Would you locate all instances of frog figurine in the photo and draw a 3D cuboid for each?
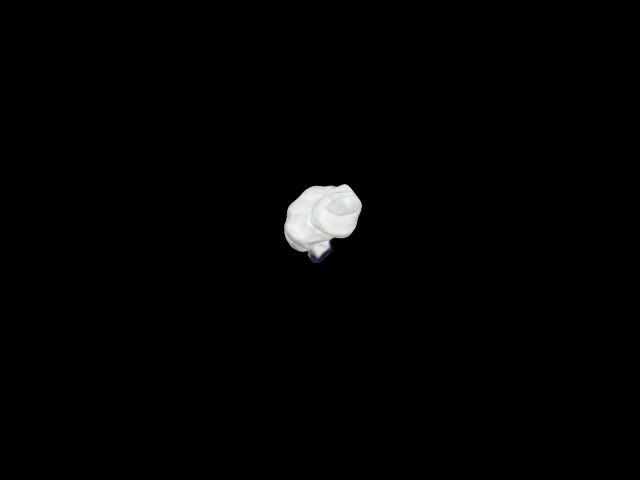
[{"bbox_3d":[0.003,-0.043,0.850,0.138,0.124,0.157,-31,-14,-8],"label":"frog figurine"}]
